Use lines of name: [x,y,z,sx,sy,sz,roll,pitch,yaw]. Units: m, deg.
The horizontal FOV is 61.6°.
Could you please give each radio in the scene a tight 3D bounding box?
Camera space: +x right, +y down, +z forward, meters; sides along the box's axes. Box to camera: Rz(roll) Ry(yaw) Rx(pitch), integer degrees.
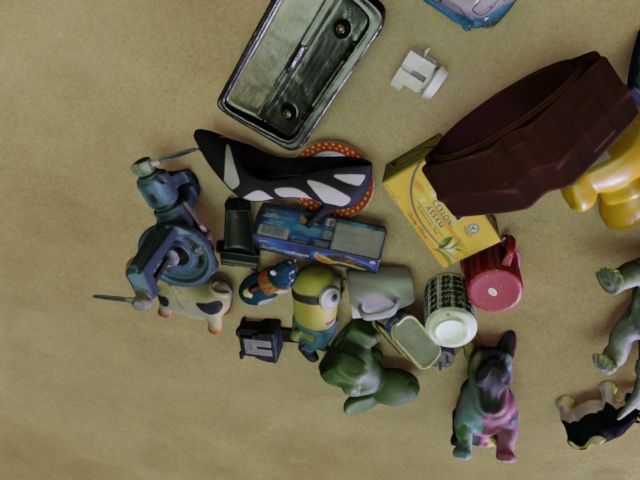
radio: [-0.023,-0.237,0.703,0.131,0.073,0.229,33,123,-9]

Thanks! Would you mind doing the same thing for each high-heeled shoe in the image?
high-heeled shoe: [-0.051,-0.116,0.761,0.248,0.086,0.145,35,121,-11]

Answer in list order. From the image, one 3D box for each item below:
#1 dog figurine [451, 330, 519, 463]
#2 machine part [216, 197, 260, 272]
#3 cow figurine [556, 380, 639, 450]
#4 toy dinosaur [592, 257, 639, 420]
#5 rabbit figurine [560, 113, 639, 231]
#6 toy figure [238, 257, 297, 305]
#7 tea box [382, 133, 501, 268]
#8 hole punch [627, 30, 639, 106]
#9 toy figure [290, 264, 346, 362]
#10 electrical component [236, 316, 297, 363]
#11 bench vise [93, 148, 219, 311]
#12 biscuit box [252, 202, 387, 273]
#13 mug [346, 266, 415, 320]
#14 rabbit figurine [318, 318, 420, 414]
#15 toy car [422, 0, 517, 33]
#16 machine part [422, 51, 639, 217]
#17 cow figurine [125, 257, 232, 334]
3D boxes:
dog figurine: [0.290,0.262,0.939,0.109,0.191,0.219,4,88,13]
machine part: [-0.136,-0.008,0.891,0.084,0.039,0.138,14,126,9]
cow figurine: [0.497,0.296,0.912,0.167,0.098,0.068,-31,105,27]
toy dinosaur: [0.500,0.097,0.772,0.192,0.131,0.404,-29,136,-13]
rabbit figurine: [0.396,-0.087,0.704,0.162,0.122,0.173,-31,125,16]
toy figure: [-0.082,0.070,0.894,0.057,0.064,0.154,42,144,-16]
tea box: [0.176,-0.054,0.779,0.098,0.068,0.169,-31,110,27]
hole punch: [0.419,-0.188,0.614,0.092,0.142,0.115,-7,142,47]
toy figure: [-0.011,0.125,0.923,0.089,0.082,0.180,12,125,2]
electrical component: [-0.091,0.187,0.998,0.119,0.048,0.074,7,123,9]
bench vise: [-0.229,-0.001,0.796,0.129,0.241,0.223,-2,125,12]
biscuit box: [-0.002,-0.003,0.841,0.203,0.059,0.062,12,158,6]
mug: [0.099,0.084,0.864,0.107,0.110,0.080,-10,115,2]
rabbit figurine: [0.088,0.250,0.955,0.170,0.121,0.159,30,129,-5]
toy car: [0.160,-0.308,0.605,0.161,0.103,0.109,28,122,-8]
machine part: [0.234,-0.121,0.628,0.201,0.201,0.087,-42,102,-17]
cow figurine: [-0.248,0.077,0.941,0.195,0.085,0.127,20,129,2]
